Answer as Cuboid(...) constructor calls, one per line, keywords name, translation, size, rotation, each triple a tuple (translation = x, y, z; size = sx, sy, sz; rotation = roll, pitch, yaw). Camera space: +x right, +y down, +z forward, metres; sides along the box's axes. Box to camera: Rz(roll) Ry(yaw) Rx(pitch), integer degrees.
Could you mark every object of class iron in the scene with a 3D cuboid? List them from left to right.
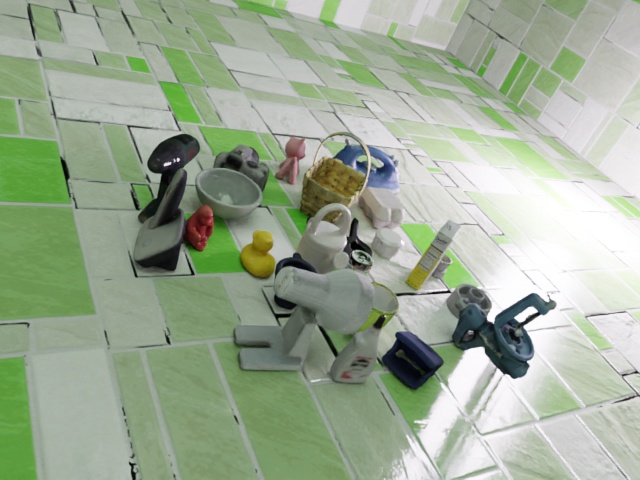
Cuboid(name="iron", translation=(0.156, -0.224, 1.752), size=(0.259, 0.141, 0.118), rotation=(9, 36, -22))

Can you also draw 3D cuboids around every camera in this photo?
Cuboid(name="camera", translation=(-0.195, -0.201, 1.529), size=(0.143, 0.101, 0.137), rotation=(26, 33, 2))

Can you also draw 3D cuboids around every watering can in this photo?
Cuboid(name="watering can", translation=(0.014, 0.005, 1.287), size=(0.101, 0.194, 0.172), rotation=(-15, 50, -45))

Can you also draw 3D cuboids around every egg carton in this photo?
Cuboid(name="egg carton", translation=(0.177, -0.094, 1.648), size=(0.107, 0.069, 0.150), rotation=(1, 40, -32))

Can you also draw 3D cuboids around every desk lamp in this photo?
Cuboid(name="desk lamp", translation=(-0.029, 0.139, 1.051), size=(0.204, 0.213, 0.117), rotation=(6, 37, -27))

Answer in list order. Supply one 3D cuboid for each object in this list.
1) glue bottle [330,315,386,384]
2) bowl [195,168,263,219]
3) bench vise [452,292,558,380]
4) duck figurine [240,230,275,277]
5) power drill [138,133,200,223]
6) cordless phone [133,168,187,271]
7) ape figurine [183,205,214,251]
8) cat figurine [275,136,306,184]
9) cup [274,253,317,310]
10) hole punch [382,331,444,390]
Cuboid(name="glue bottle", translation=(0.083, 0.202, 1.072), size=(0.078, 0.173, 0.037), rotation=(7, 37, -25))
Cuboid(name="bowl", translation=(-0.227, -0.101, 1.390), size=(0.168, 0.074, 0.167), rotation=(17, 33, -11))
Cuboid(name="bench vise", translation=(0.403, 0.185, 1.261), size=(0.207, 0.219, 0.121), rotation=(25, 33, 1))
Cuboid(name="duck figurine", translation=(-0.128, 0.023, 1.268), size=(0.078, 0.086, 0.104), rotation=(1, 39, -32))
Cuboid(name="power drill", translation=(-0.330, -0.130, 1.241), size=(0.075, 0.208, 0.229), rotation=(22, 33, -4))
Cuboid(name="cordless phone", translation=(-0.310, -0.044, 1.154), size=(0.094, 0.185, 0.147), rotation=(11, 35, -19))
Cuboid(name="ape figurine", translation=(-0.261, -0.035, 1.258), size=(0.076, 0.092, 0.078), rotation=(41, 36, 23))
Cuboid(name="cat figurine", translation=(-0.075, -0.242, 1.649), size=(0.067, 0.117, 0.128), rotation=(19, 33, -8))
Cuboid(name="cup", translation=(-0.061, 0.090, 1.210), size=(0.092, 0.095, 0.117), rotation=(15, 34, -14))
Cuboid(name="hole punch", translation=(0.198, 0.233, 1.180), size=(0.108, 0.091, 0.101), rotation=(41, 36, 23))
